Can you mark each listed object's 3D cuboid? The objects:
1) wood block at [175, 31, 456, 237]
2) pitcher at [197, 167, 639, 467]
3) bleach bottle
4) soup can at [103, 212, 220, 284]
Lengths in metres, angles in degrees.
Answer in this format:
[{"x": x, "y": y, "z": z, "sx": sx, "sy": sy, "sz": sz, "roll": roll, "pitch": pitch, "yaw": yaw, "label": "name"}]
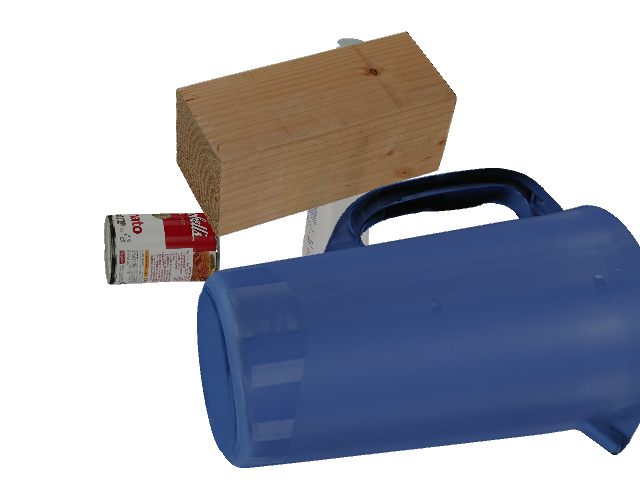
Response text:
[{"x": -0.005, "y": -0.089, "z": 0.870, "sx": 0.205, "sy": 0.091, "sz": 0.090, "roll": -17, "pitch": -35, "yaw": -20, "label": "wood block"}, {"x": 0.055, "y": 0.048, "z": 0.612, "sx": 0.242, "sy": 0.145, "sz": 0.149, "roll": -6, "pitch": 18, "yaw": -15, "label": "pitcher"}, {"x": 0.023, "y": -0.080, "z": 1.099, "sx": 0.068, "sy": 0.251, "sz": 0.102, "roll": -1, "pitch": 28, "yaw": -10, "label": "bleach bottle"}, {"x": -0.153, "y": 0.008, "z": 1.022, "sx": 0.102, "sy": 0.068, "sz": 0.069, "roll": -1, "pitch": 0, "yaw": -17, "label": "soup can"}]
